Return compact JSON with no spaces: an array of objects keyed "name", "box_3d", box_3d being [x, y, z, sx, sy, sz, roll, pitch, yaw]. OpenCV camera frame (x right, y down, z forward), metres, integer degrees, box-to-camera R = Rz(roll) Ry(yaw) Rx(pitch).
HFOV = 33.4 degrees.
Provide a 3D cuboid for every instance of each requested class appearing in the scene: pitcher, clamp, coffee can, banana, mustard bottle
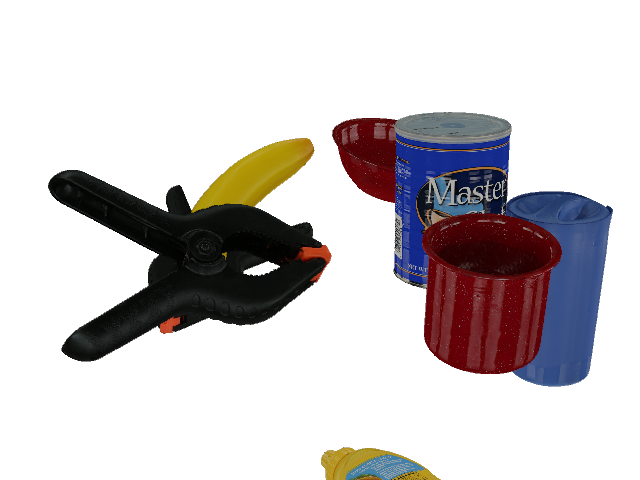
[{"name":"pitcher","box_3d":[0.297,0.066,1.398,0.149,0.243,0.144,5,21,15]},{"name":"clamp","box_3d":[-0.081,0.005,0.635,0.171,0.120,0.039,-6,-23,-29]},{"name":"coffee can","box_3d":[0.118,-0.037,0.964,0.103,0.140,0.103,-1,18,0]},{"name":"clamp","box_3d":[-0.121,0.016,1.072,0.165,0.036,0.209,20,38,16]},{"name":"banana","box_3d":[-0.065,-0.019,0.834,0.069,0.197,0.037,19,-41,4]},{"name":"mustard bottle","box_3d":[0.067,0.235,0.967,0.096,0.058,0.192,-17,26,-35]}]

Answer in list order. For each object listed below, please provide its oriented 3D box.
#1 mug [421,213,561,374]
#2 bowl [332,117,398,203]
[{"name":"mug","box_3d":[0.110,0.032,0.741,0.093,0.081,0.117,-6,29,-13]},{"name":"bowl","box_3d":[0.088,-0.085,1.209,0.162,0.055,0.162,9,26,-5]}]
